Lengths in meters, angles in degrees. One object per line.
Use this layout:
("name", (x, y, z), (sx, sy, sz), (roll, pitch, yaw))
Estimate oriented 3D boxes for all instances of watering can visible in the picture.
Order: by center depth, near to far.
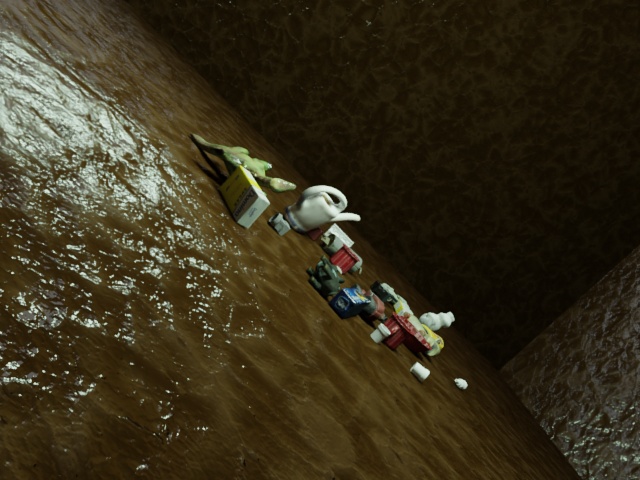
("watering can", (0.006, -0.095, 1.897), (0.223, 0.106, 0.343), (-27, -30, 16))

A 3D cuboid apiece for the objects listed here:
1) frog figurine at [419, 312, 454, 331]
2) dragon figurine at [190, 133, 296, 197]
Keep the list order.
("frog figurine", (0.553, 0.386, 2.460), (0.135, 0.159, 0.125), (41, 7, -38))
("dragon figurine", (-0.254, -0.239, 1.539), (0.411, 0.122, 0.241), (29, -4, 6))
